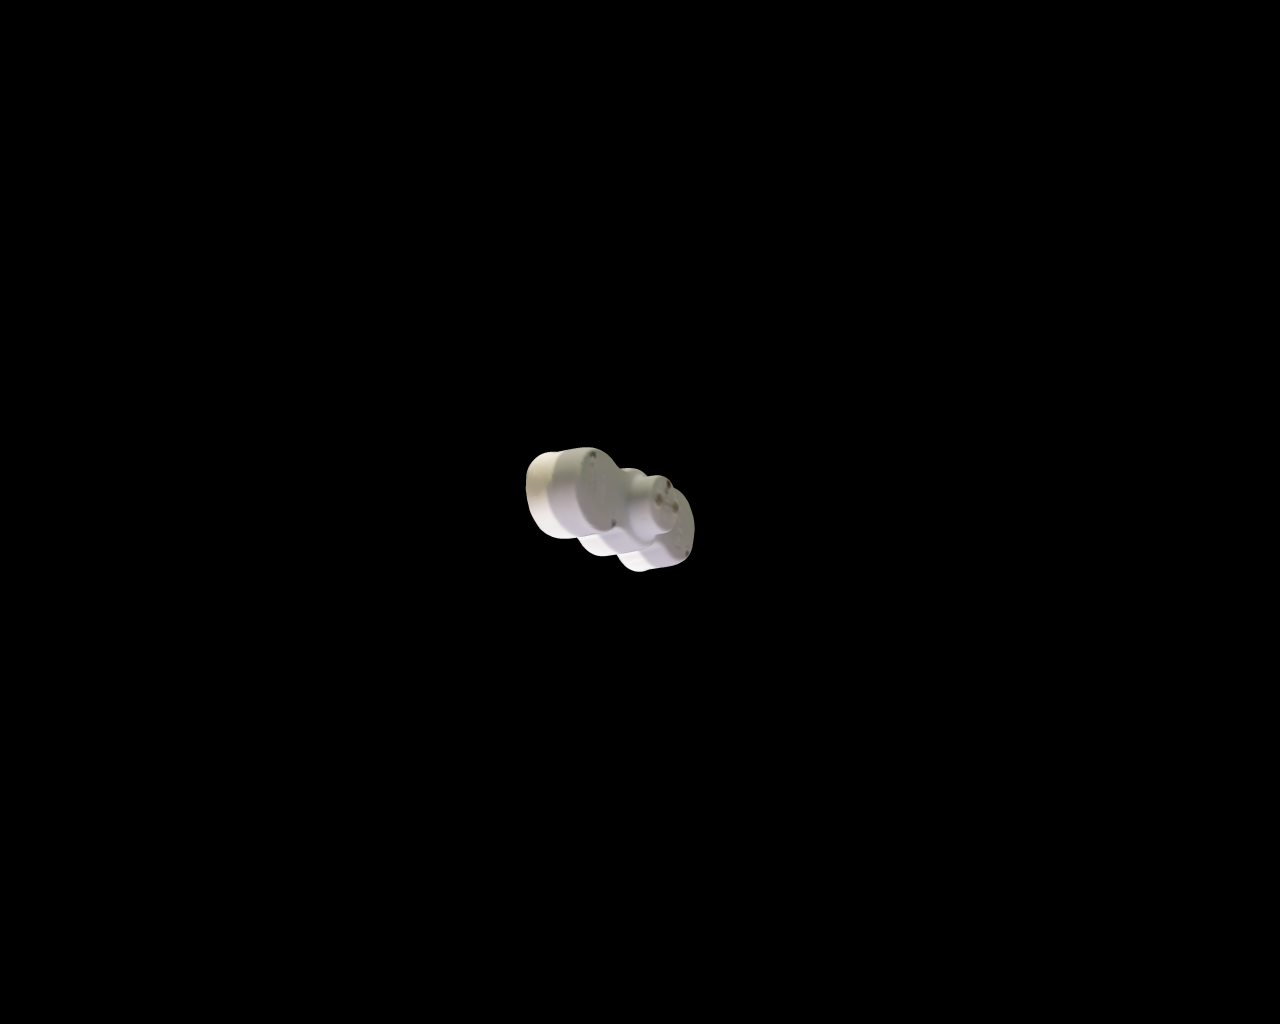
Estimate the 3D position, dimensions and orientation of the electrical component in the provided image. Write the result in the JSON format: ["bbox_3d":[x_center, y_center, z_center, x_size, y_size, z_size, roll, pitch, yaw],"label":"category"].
[{"bbox_3d":[0.001,-0.003,0.650,0.073,0.052,0.138,-11,-21,30],"label":"electrical component"}]
